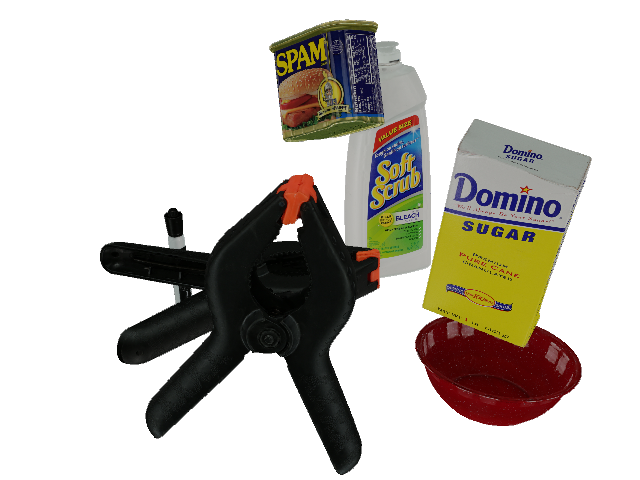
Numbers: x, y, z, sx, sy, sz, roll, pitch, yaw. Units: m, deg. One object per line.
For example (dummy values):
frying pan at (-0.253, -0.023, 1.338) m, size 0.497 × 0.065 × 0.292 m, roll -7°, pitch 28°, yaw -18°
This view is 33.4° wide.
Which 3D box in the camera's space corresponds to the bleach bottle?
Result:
bleach bottle at (0.067, -0.087, 1.154) m, size 0.102 × 0.251 × 0.068 m, roll -10°, pitch 23°, yaw -12°

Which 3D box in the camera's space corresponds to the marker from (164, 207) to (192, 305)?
marker at (-0.148, 0.022, 1.117) m, size 0.020 × 0.121 × 0.020 m, roll -2°, pitch 28°, yaw 1°

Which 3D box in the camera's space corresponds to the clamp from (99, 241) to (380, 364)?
clamp at (-0.061, 0.028, 0.784) m, size 0.209 × 0.036 × 0.165 m, roll -9°, pitch 26°, yaw -19°

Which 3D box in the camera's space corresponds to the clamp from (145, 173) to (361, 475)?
clamp at (-0.035, 0.048, 0.565) m, size 0.120 × 0.171 × 0.039 m, roll 1°, pitch 22°, yaw -2°

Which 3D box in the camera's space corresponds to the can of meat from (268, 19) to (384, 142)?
can of meat at (0.006, -0.131, 0.898) m, size 0.057 × 0.084 × 0.102 m, roll -5°, pitch -2°, yaw -38°

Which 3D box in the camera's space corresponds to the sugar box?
sugar box at (0.139, -0.002, 0.823) m, size 0.093 × 0.176 × 0.048 m, roll 20°, pitch 49°, yaw 15°

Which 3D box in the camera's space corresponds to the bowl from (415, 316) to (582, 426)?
bowl at (0.170, 0.133, 1.046) m, size 0.162 × 0.055 × 0.162 m, roll 5°, pitch 26°, yaw -2°
